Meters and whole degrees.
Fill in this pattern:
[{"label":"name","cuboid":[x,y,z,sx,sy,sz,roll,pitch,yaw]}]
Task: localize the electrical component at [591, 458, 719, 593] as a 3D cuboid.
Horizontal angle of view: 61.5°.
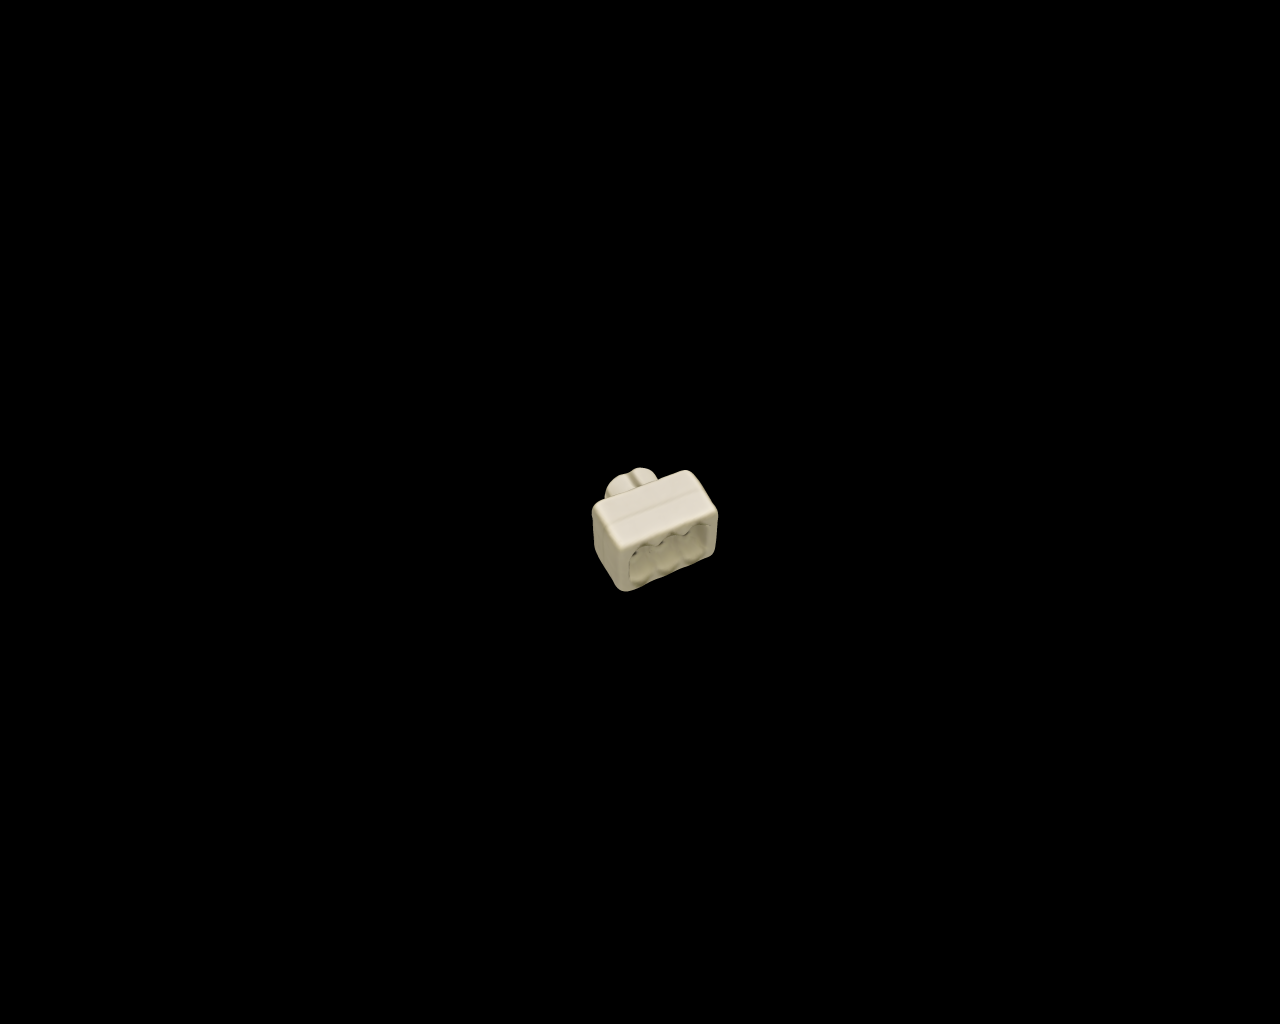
[{"label":"electrical component","cuboid":[0.001,-0.003,0.650,0.066,0.077,0.047,-21,-34,-15]}]
